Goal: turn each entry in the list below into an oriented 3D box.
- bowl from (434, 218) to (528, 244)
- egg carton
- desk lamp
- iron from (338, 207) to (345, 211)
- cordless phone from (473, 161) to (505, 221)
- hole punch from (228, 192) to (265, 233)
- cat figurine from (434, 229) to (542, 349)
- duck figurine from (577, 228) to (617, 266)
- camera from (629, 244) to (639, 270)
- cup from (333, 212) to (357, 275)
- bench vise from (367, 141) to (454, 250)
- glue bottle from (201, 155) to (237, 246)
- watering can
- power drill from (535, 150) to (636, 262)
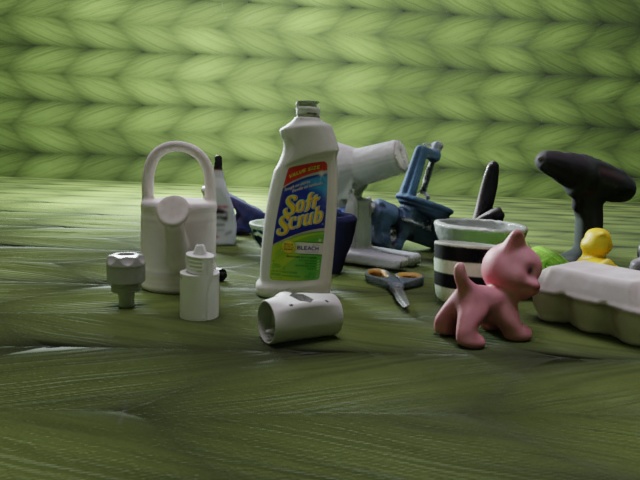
[{"bbox_3d":[0.289,0.005,1.042,0.167,0.075,0.167,3,9,0],"label":"bowl"},{"bbox_3d":[0.329,0.068,0.662,0.107,0.069,0.149,-5,12,-40],"label":"egg carton"},{"bbox_3d":[0.074,-0.068,0.998,0.202,0.213,0.118,8,10,30],"label":"desk lamp"},{"bbox_3d":[0.016,-0.060,1.164,0.118,0.141,0.259,6,9,19],"label":"iron"},{"bbox_3d":[0.351,-0.078,1.237,0.094,0.185,0.148,6,9,21],"label":"cordless phone"},{"bbox_3d":[-0.171,-0.062,1.288,0.101,0.091,0.108,0,9,-15],"label":"hole punch"},{"bbox_3d":[0.187,0.045,0.611,0.128,0.118,0.067,-3,10,-30],"label":"cat figurine"},{"bbox_3d":[0.449,0.024,0.927,0.077,0.086,0.104,3,9,5],"label":"duck figurine"},{"bbox_3d":[0.473,0.049,0.724,0.136,0.101,0.144,9,11,35],"label":"camera"},{"bbox_3d":[0.008,0.003,0.907,0.092,0.095,0.117,1,9,-8],"label":"cup"},{"bbox_3d":[0.184,-0.087,1.130,0.208,0.220,0.121,-5,12,-41],"label":"bench vise"},{"bbox_3d":[-0.199,-0.076,1.103,0.078,0.173,0.037,-3,10,-30],"label":"glue bottle"},{"bbox_3d":[-0.183,-0.032,0.755,0.101,0.194,0.172,-3,10,-31],"label":"watering can"},{"bbox_3d":[0.474,-0.054,1.041,0.230,0.208,0.075,-2,10,-26],"label":"power drill"}]
